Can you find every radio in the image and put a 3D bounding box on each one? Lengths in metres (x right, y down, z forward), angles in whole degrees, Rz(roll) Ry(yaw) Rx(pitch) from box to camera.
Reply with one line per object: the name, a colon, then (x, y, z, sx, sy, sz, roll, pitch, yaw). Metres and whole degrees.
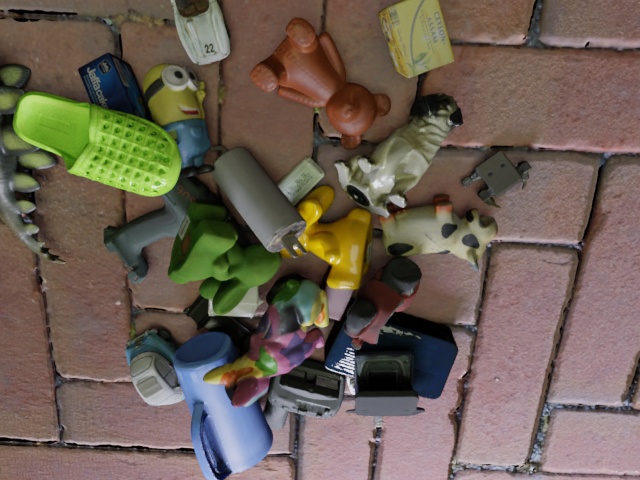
radio: (0.132, 0.201, 1.002, 0.230, 0.073, 0.131, 17, 109, -7)

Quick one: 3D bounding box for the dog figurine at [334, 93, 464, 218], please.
dog figurine: (0.130, -0.143, 0.873, 0.190, 0.172, 0.121, -48, 112, -19)

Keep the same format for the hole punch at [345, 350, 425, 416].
hole punch: (0.113, 0.256, 0.948, 0.142, 0.092, 0.115, -3, 142, 1)

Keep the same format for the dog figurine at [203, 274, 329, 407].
dog figurine: (-0.090, 0.177, 0.902, 0.109, 0.219, 0.191, 29, 134, 28)

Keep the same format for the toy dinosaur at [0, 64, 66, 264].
toy dinosaur: (-0.541, -0.167, 0.862, 0.199, 0.105, 0.470, -6, 115, 0)

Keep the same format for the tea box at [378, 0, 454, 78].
tea box: (0.132, -0.292, 0.764, 0.068, 0.170, 0.098, -19, 111, 8)

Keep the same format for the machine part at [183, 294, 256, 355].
machine part: (-0.181, 0.153, 1.008, 0.139, 0.039, 0.084, 42, 101, -12)

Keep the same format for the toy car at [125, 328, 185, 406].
toy car: (-0.301, 0.252, 1.013, 0.109, 0.103, 0.161, -28, 110, 10)

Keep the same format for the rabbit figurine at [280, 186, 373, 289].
rabbit figurine: (-0.002, -0.003, 0.908, 0.173, 0.122, 0.162, 7, 119, 19)

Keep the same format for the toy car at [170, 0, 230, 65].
toy car: (-0.192, -0.367, 0.803, 0.074, 0.056, 0.201, -14, 110, 6)

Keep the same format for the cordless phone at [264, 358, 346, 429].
cordless phone: (-0.038, 0.323, 1.057, 0.147, 0.089, 0.184, 15, 121, -6)

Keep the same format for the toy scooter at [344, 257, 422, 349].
toy scooter: (0.097, 0.116, 0.898, 0.075, 0.184, 0.135, 35, 142, 22)

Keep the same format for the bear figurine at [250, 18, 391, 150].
bear figurine: (0.009, -0.226, 0.817, 0.196, 0.132, 0.120, 44, 110, -8)

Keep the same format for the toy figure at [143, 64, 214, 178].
toy figure: (-0.223, -0.185, 0.840, 0.089, 0.082, 0.180, -10, 96, 12)

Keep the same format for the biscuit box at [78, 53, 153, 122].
biscuit box: (-0.303, -0.183, 0.839, 0.063, 0.059, 0.202, -23, 88, 9)

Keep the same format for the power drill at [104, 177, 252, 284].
power drill: (-0.250, -0.007, 0.927, 0.207, 0.086, 0.231, -30, 106, 15)

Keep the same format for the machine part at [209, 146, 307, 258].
machine part: (-0.099, -0.066, 0.863, 0.079, 0.079, 0.243, -45, 70, 15)

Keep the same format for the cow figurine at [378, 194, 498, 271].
cow figurine: (0.203, -0.009, 0.915, 0.195, 0.085, 0.127, -8, 112, 7)

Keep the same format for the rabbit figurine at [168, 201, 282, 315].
rabbit figurine: (-0.143, 0.039, 0.859, 0.170, 0.121, 0.159, 19, 100, -32)

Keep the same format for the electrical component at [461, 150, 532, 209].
electrical component: (0.301, -0.102, 0.902, 0.102, 0.045, 0.078, -42, 76, 12)
